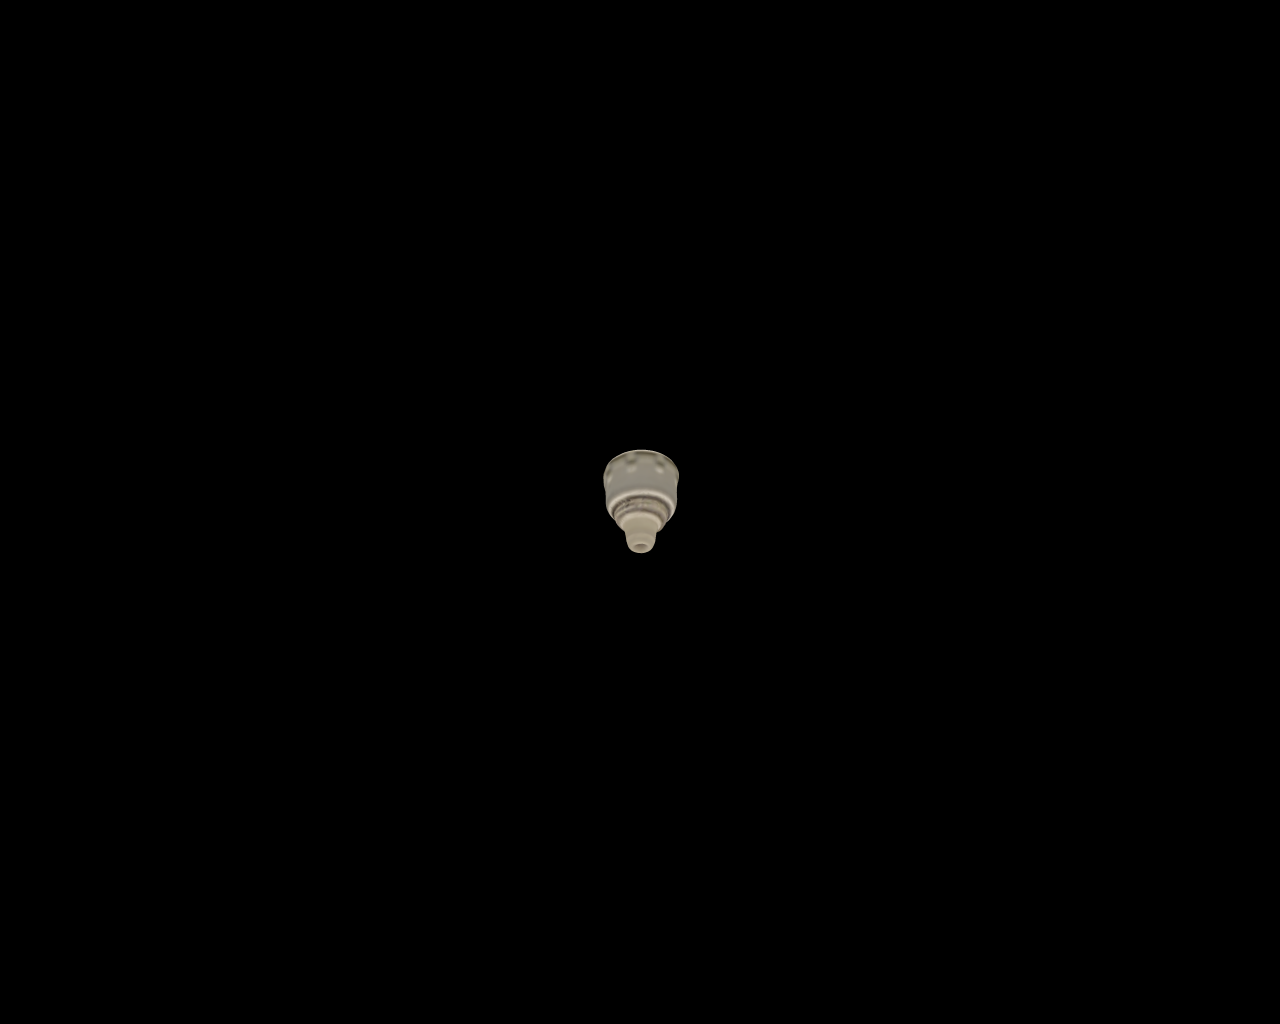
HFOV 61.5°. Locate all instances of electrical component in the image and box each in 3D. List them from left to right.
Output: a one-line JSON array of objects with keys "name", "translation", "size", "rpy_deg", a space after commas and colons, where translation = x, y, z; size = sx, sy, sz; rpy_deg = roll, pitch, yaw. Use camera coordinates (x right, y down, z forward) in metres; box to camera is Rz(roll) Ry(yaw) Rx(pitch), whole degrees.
[{"name": "electrical component", "translation": [0.001, -0.003, 0.650], "size": [0.048, 0.062, 0.048], "rpy_deg": [0, -37, 0]}]
